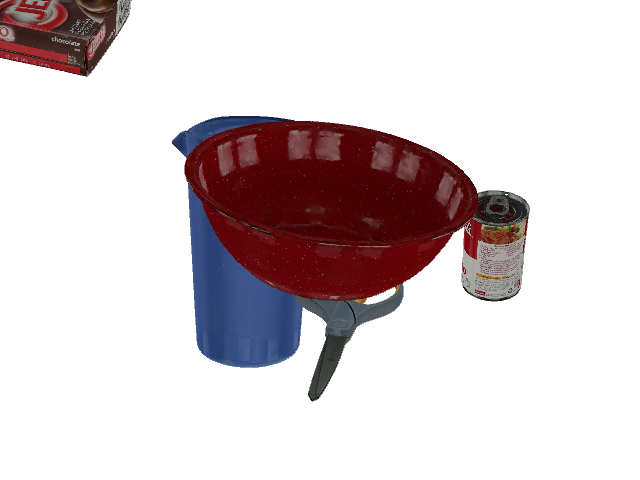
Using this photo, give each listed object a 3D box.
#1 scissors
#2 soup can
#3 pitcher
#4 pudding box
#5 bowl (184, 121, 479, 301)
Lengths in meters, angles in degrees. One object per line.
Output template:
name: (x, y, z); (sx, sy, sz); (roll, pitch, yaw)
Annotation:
scissors: (-0.001, 0.060, 0.793); (0.096, 0.016, 0.201); (12, 25, 24)
soup can: (0.188, 0.006, 1.155); (0.068, 0.102, 0.068); (-1, 34, 1)
pitcher: (-0.060, 0.001, 1.076); (0.144, 0.243, 0.149); (-9, 21, -30)
pudding box: (-0.203, -0.175, 0.823); (0.090, 0.039, 0.113); (13, 36, 2)
bowl: (0.004, -0.012, 0.595); (0.162, 0.055, 0.162); (6, 27, -3)
